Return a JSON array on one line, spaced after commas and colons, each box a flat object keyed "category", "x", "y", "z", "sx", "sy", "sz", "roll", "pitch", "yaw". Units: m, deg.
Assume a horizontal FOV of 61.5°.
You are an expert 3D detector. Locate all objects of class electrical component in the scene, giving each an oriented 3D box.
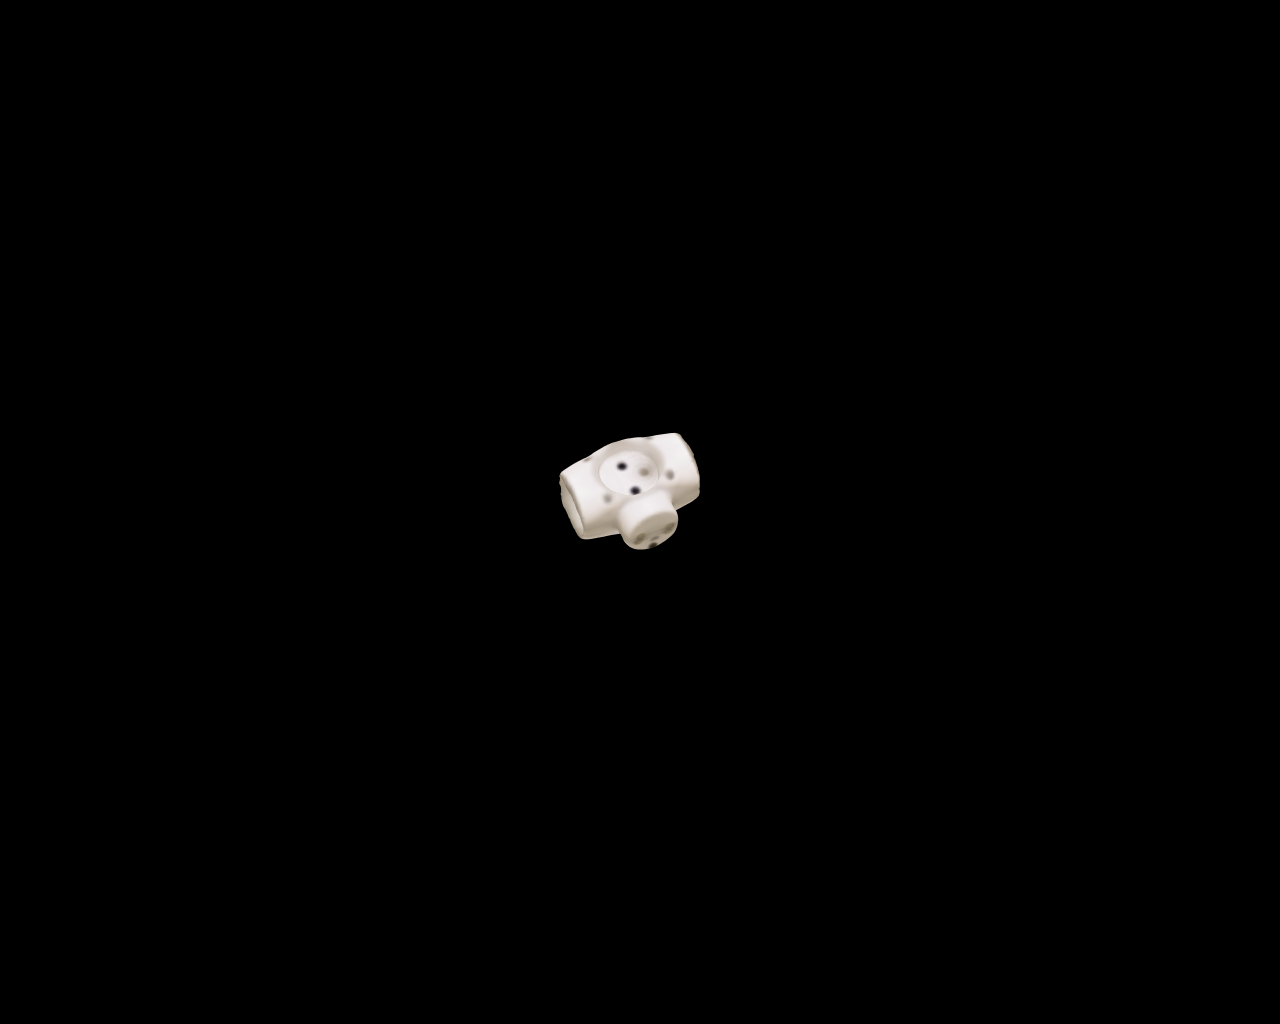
[{"category": "electrical component", "x": 0.001, "y": -0.003, "z": 0.650, "sx": 0.077, "sy": 0.079, "sz": 0.044, "roll": -20, "pitch": -31, "yaw": -13}]
